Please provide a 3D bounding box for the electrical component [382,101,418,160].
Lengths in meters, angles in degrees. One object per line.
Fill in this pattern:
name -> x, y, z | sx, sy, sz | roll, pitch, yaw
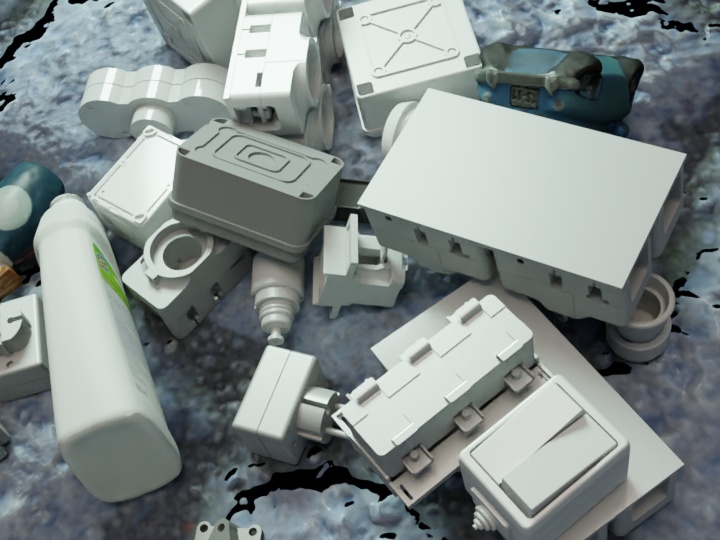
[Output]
electrical component -> 0.054, -0.101, 0.846 | 0.057, 0.058, 0.078 | 16, 22, 25

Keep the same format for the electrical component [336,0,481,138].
electrical component -> 0.043, -0.177, 0.901 | 0.109, 0.056, 0.108 | -14, 56, 3

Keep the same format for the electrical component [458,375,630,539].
electrical component -> 0.102, 0.116, 0.626 | 0.096, 0.061, 0.061 | -37, 59, -12

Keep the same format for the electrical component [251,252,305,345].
electrical component -> -0.062, 0.019, 0.809 | 0.040, 0.040, 0.078 | -6, 58, 8

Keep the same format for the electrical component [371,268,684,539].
electrical component -> 0.106, 0.100, 0.710 | 0.105, 0.060, 0.186 | -34, 58, -10

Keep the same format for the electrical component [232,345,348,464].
electrical component -> -0.037, 0.098, 0.749 | 0.077, 0.047, 0.065 | 12, 61, 19

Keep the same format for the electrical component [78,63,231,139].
electrical component -> -0.175, -0.131, 0.920 | 0.138, 0.052, 0.073 | -1, 58, 12

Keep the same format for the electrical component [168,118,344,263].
electrical component -> -0.078, -0.060, 0.804 | 0.113, 0.057, 0.078 | 20, 34, 10

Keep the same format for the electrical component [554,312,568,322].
electrical component -> 0.170, 0.008, 0.767 | 0.078, 0.040, 0.040 | -40, 59, -13

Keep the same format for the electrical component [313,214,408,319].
electrical component -> 0.000, 0.000, 0.792 | 0.064, 0.081, 0.042 | 7, 58, -10

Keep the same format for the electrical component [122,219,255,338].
electrical component -> -0.131, -0.003, 0.828 | 0.050, 0.055, 0.089 | 34, 70, 28

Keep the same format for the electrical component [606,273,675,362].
electrical component -> 0.191, 0.033, 0.738 | 0.045, 0.055, 0.045 | -5, 57, 8

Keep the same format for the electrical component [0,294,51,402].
electrical component -> -0.264, 0.050, 0.810 | 0.047, 0.076, 0.065 | -16, 56, 2

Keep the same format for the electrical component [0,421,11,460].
electrical component -> -0.308, 0.103, 0.794 | 0.061, 0.061, 0.096 | -32, 57, -9

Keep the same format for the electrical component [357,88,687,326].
electrical component -> 0.109, -0.043, 0.722 | 0.186, 0.060, 0.105 | 20, 66, 26

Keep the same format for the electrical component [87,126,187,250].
electrical component -> -0.160, -0.065, 0.870 | 0.062, 0.061, 0.096 | 27, 67, 25

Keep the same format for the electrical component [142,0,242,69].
electrical component -> -0.141, -0.226, 0.940 | 0.056, 0.108, 0.109 | -42, 59, -12

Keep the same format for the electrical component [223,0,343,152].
electrical component -> -0.057, -0.181, 0.895 | 0.060, 0.105, 0.186 | -1, 58, 11

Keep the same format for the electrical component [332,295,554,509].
electrical component -> 0.051, 0.075, 0.661 | 0.121, 0.063, 0.078 | -37, 58, -12
